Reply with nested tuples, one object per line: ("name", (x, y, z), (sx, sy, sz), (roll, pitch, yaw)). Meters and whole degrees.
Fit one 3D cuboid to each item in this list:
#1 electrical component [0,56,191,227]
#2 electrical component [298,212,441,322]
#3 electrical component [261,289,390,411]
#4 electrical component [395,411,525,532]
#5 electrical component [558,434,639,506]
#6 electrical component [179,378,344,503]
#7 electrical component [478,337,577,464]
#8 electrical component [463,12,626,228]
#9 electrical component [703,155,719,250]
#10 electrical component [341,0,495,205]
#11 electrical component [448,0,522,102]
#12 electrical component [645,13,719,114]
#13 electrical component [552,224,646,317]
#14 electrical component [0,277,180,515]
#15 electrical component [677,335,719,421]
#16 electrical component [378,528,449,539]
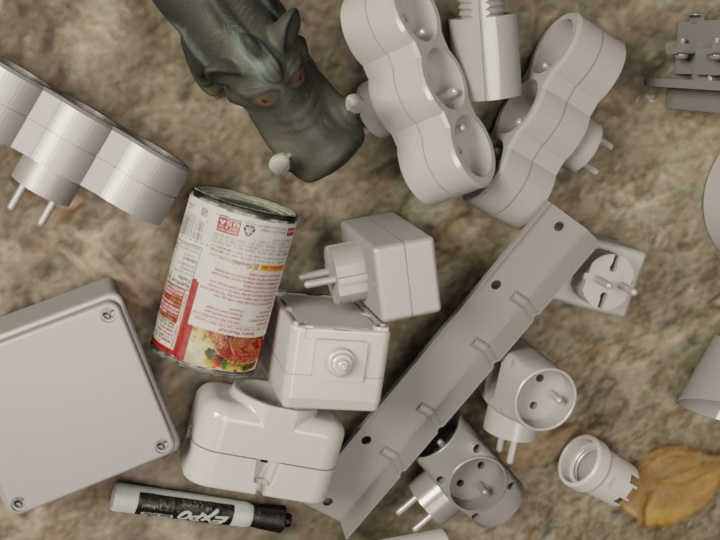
("electrical component", (-0.175, -0.061, 0.620), (0.138, 0.052, 0.073), (30, 94, -19))
("electrical component", (0.000, 0.000, 0.668), (0.076, 0.083, 0.047), (-11, 106, -12))
("electrical component", (-0.022, 0.054, 0.668), (0.062, 0.096, 0.061), (5, 102, -16))
("electrical component", (0.061, 0.149, 0.743), (0.079, 0.044, 0.077), (-41, 111, 2))
("electrical component", (0.173, 0.146, 0.776), (0.046, 0.040, 0.040), (32, 94, -26))
("electrical component", (-0.062, 0.107, 0.693), (0.095, 0.054, 0.059), (13, 100, -18))
("electrical component", (0.105, 0.090, 0.722), (0.043, 0.077, 0.079), (7, 103, -17))
("electrical component", (0.131, -0.088, 0.698), (0.074, 0.052, 0.138), (28, 96, -20))
("electrical component", (0.305, -0.047, 0.752), (0.108, 0.060, 0.108), (-4, 104, -14))
("electrical component", (0.023, -0.104, 0.662), (0.074, 0.052, 0.138), (-18, 99, 36))
("electrical component", (0.077, -0.149, 0.673), (0.043, 0.043, 0.081), (-10, 106, -13))
("electrical component", (0.248, -0.131, 0.683), (0.079, 0.121, 0.063), (-2, 102, -15))
("electrical component", (0.157, 0.003, 0.715), (0.066, 0.077, 0.047), (14, 100, -18))
("electrical component", (-0.179, 0.075, 0.651), (0.109, 0.056, 0.108), (-21, 108, -10))
("electrical component", (0.284, 0.087, 0.763), (0.099, 0.099, 0.064), (23, 91, -19))
("electrical component", (0.021, 0.208, 0.747), (0.081, 0.043, 0.043), (-7, 105, -14))
